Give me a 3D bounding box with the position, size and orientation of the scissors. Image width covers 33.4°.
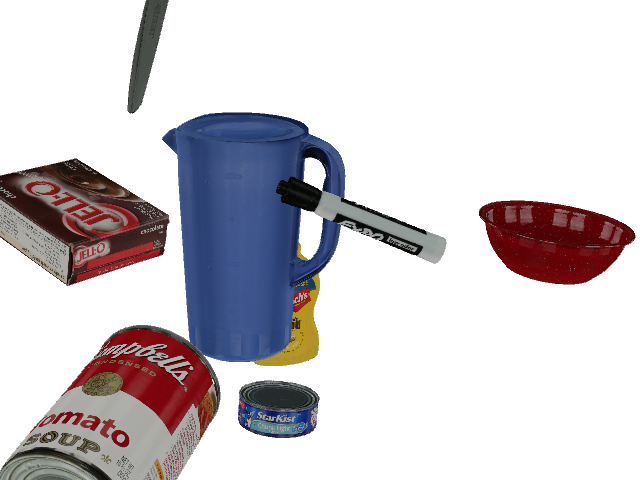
[{"bbox_3d":[-0.091,-0.186,0.740,0.096,0.202,0.016,-4,-12,-7],"label":"scissors"}]

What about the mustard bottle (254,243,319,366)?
[{"bbox_3d":[-0.049,0.074,1.452,0.096,0.192,0.058,-5,23,-16],"label":"mustard bottle"}]

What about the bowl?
[{"bbox_3d":[0.243,0.005,1.118,0.162,0.055,0.162,6,17,-2],"label":"bowl"}]

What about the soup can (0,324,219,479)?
[{"bbox_3d":[-0.097,0.095,0.503,0.069,0.068,0.102,0,27,19],"label":"soup can"}]

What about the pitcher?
[{"bbox_3d":[-0.071,-0.003,1.085,0.144,0.243,0.149,-10,22,-29],"label":"pitcher"}]

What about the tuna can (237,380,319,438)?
[{"bbox_3d":[-0.045,0.180,1.138,0.086,0.034,0.086,5,12,-1],"label":"tuna can"}]

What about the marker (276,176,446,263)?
[{"bbox_3d":[0.027,-0.014,0.715,0.121,0.020,0.020,22,-5,-12],"label":"marker"}]

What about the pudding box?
[{"bbox_3d":[-0.181,-0.016,0.777,0.114,0.039,0.089,28,29,32],"label":"pudding box"}]
